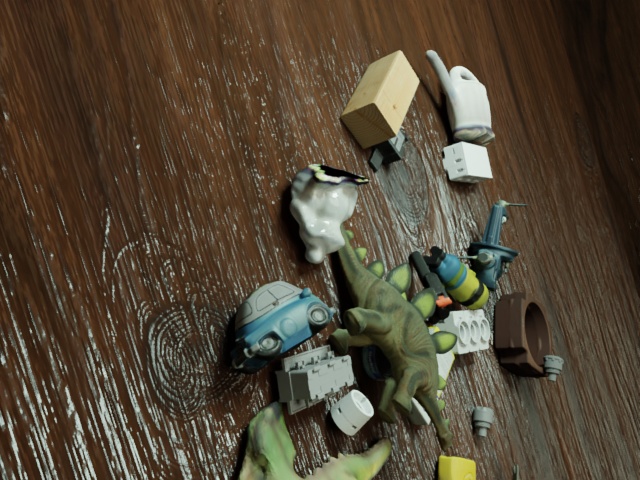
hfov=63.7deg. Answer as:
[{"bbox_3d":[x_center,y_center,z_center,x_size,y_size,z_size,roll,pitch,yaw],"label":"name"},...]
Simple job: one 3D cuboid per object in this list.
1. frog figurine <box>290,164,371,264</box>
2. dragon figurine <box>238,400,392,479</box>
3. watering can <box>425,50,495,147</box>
[{"bbox_3d":[0.003,-0.045,0.886,0.138,0.123,0.157,-15,126,-58],"label":"frog figurine"},{"bbox_3d":[-0.013,0.339,0.730,0.242,0.121,0.416,60,27,-7],"label":"dragon figurine"},{"bbox_3d":[0.382,-0.370,1.392,0.347,0.103,0.226,5,75,-49],"label":"watering can"}]
